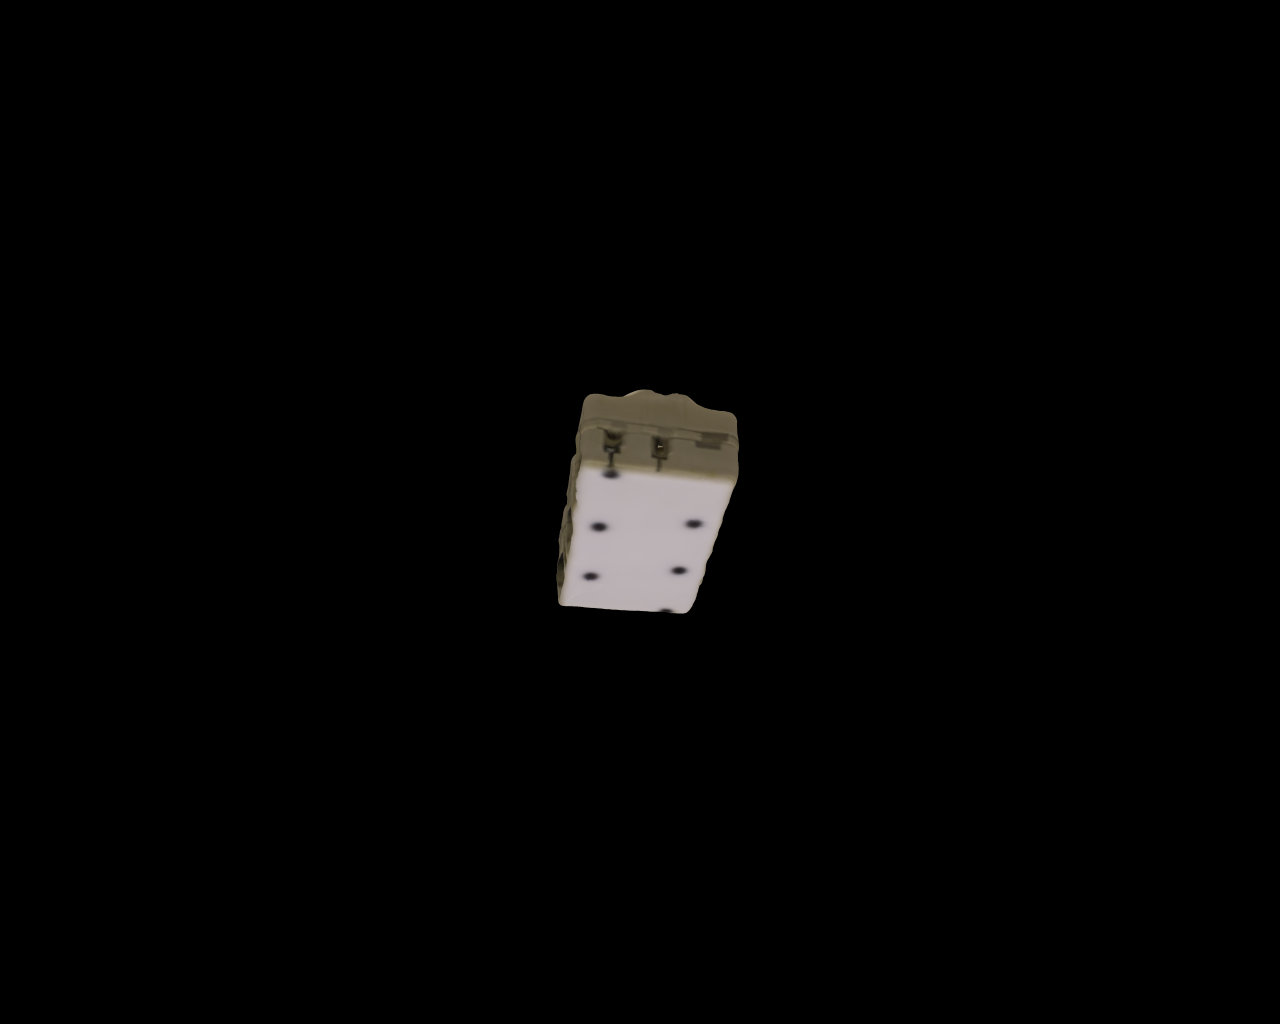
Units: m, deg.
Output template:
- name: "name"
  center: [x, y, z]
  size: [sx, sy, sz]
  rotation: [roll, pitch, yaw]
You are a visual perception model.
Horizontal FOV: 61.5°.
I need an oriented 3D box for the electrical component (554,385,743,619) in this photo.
- name: "electrical component"
  center: [0.001, -0.003, 0.650]
  size: [0.089, 0.062, 0.150]
  rotation: [5, -36, -8]
